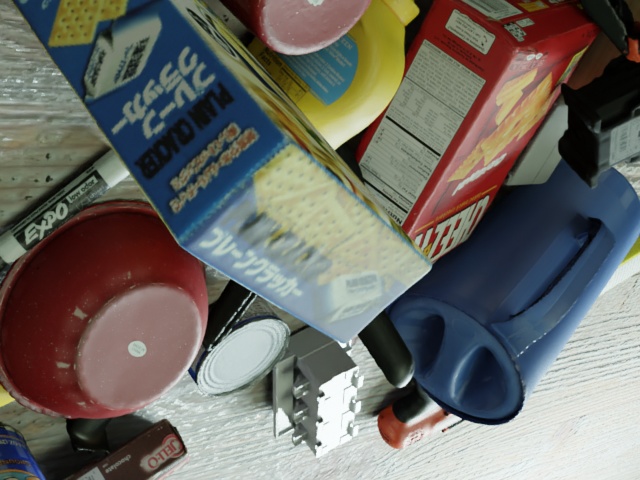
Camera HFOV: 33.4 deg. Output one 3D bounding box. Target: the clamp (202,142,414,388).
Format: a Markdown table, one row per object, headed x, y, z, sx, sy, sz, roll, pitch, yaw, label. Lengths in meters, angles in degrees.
| x | y | z | sx | sy | sz | roll | pitch | yaw | label |
| --- | --- | --- | --- | --- | --- | --- | --- | --- | --- |
| -0.005 | 0.001 | 0.724 | 0.036 | 0.165 | 0.210 | -36 | 136 | -59 | clamp |

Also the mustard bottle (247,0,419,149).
| x | y | z | sx | sy | sz | roll | pitch | yaw | label |
| --- | --- | --- | --- | --- | --- | --- | --- | --- | --- |
| -0.007 | -0.096 | 0.643 | 0.192 | 0.096 | 0.058 | -46 | 146 | 8 | mustard bottle |

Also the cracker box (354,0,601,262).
| x | y | z | sx | sy | sz | roll | pitch | yaw | label |
| --- | --- | --- | --- | --- | --- | --- | --- | --- | --- |
| 0.098 | -0.075 | 0.757 | 0.163 | 0.072 | 0.214 | -26 | 149 | -53 | cracker box |

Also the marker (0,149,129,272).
| x | y | z | sx | sy | sz | roll | pitch | yaw | label |
| --- | --- | --- | --- | --- | --- | --- | --- | --- | --- |
| -0.169 | -0.011 | 0.650 | 0.121 | 0.020 | 0.020 | -38 | 147 | -4 | marker |

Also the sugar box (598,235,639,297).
| x | y | z | sx | sy | sz | roll | pitch | yaw | label |
| --- | --- | --- | --- | --- | --- | --- | --- | --- | --- |
| 0.222 | 0.023 | 1.019 | 0.176 | 0.093 | 0.048 | -28 | 144 | -19 | sugar box |

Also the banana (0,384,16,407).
| x | y | z | sx | sy | sz | roll | pitch | yaw | label |
| --- | --- | --- | --- | --- | --- | --- | --- | --- | --- |
| -0.242 | 0.090 | 0.678 | 0.197 | 0.037 | 0.070 | 1 | 129 | -46 | banana |

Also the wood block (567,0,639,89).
| x | y | z | sx | sy | sz | roll | pitch | yaw | label |
| --- | --- | --- | --- | --- | --- | --- | --- | --- | --- |
| 0.247 | -0.199 | 0.785 | 0.090 | 0.090 | 0.206 | -7 | 134 | -41 | wood block |

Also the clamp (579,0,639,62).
| x | y | z | sx | sy | sz | roll | pitch | yaw | label |
| --- | --- | --- | --- | --- | --- | --- | --- | --- | --- |
| 0.192 | -0.200 | 0.692 | 0.039 | 0.120 | 0.171 | -46 | 143 | -43 | clamp |

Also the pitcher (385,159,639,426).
| x | y | z | sx | sy | sz | roll | pitch | yaw | label |
| --- | --- | --- | --- | --- | --- | --- | --- | --- | --- |
| 0.178 | 0.028 | 0.894 | 0.242 | 0.149 | 0.145 | -43 | 139 | -32 | pitcher |

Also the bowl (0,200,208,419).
| x | y | z | sx | sy | sz | roll | pitch | yaw | label |
| --- | --- | --- | --- | --- | --- | --- | --- | --- | --- |
| -0.130 | 0.058 | 0.699 | 0.161 | 0.055 | 0.162 | -20 | 124 | -32 | bowl |

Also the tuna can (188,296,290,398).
| x | y | z | sx | sy | sz | roll | pitch | yaw | label |
| --- | --- | --- | --- | --- | --- | --- | --- | --- | --- |
| -0.068 | 0.084 | 0.850 | 0.086 | 0.034 | 0.086 | -26 | 145 | -21 | tuna can |

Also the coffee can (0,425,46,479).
| x | y | z | sx | sy | sz | roll | pitch | yaw | label |
| --- | --- | --- | --- | --- | --- | --- | --- | --- | --- |
| -0.226 | 0.215 | 0.747 | 0.102 | 0.140 | 0.103 | -26 | 145 | -21 | coffee can |

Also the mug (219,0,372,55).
| x | y | z | sx | sy | sz | roll | pitch | yaw | label |
| --- | --- | --- | --- | --- | --- | --- | --- | --- | --- |
| -0.015 | -0.163 | 0.569 | 0.093 | 0.082 | 0.117 | 1 | 129 | -46 | mug |

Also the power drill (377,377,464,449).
| x | y | z | sx | sy | sz | roll | pitch | yaw | label |
| --- | --- | --- | --- | --- | --- | --- | --- | --- | --- |
| 0.147 | 0.126 | 1.096 | 0.184 | 0.057 | 0.188 | -26 | 144 | -22 | power drill |

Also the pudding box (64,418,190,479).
| x | y | z | sx | sy | sz | roll | pitch | yaw | label |
| --- | --- | --- | --- | --- | --- | --- | --- | --- | --- |
| -0.159 | 0.191 | 0.856 | 0.113 | 0.039 | 0.090 | -30 | 168 | -13 | pudding box |
